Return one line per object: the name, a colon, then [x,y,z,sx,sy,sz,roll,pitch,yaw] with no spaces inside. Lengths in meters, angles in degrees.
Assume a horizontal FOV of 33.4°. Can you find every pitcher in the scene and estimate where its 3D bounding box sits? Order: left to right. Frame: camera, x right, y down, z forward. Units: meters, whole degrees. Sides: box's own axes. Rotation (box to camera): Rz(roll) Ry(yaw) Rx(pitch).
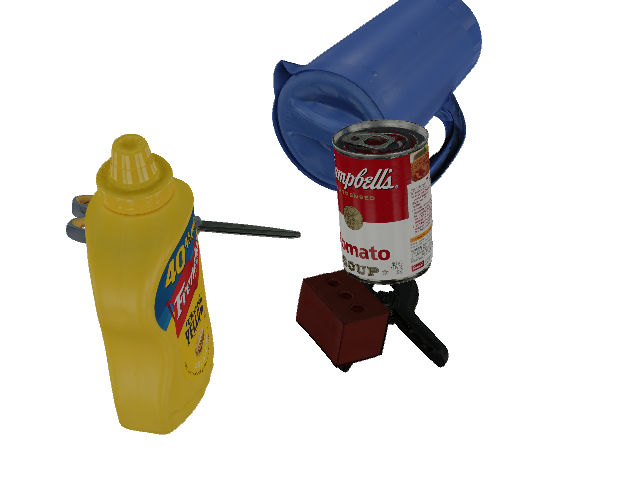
pitcher: [0.076,-0.155,1.082,0.145,0.149,0.242,8,37,34]

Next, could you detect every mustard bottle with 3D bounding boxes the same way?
mustard bottle: [-0.099,0.019,0.621,0.058,0.192,0.096,8,43,10]

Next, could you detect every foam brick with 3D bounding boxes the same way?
foam brick: [0.020,0.070,0.987,0.052,0.051,0.078,-12,37,-29]

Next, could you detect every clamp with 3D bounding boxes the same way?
clamp: [0.083,0.081,1.194,0.120,0.171,0.039,7,-43,0]

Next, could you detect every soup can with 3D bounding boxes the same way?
soup can: [0.045,-0.028,0.768,0.068,0.102,0.068,-4,27,2]

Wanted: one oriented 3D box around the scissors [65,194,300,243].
scissors: [-0.126,-0.008,0.907,0.202,0.016,0.096,11,24,14]
